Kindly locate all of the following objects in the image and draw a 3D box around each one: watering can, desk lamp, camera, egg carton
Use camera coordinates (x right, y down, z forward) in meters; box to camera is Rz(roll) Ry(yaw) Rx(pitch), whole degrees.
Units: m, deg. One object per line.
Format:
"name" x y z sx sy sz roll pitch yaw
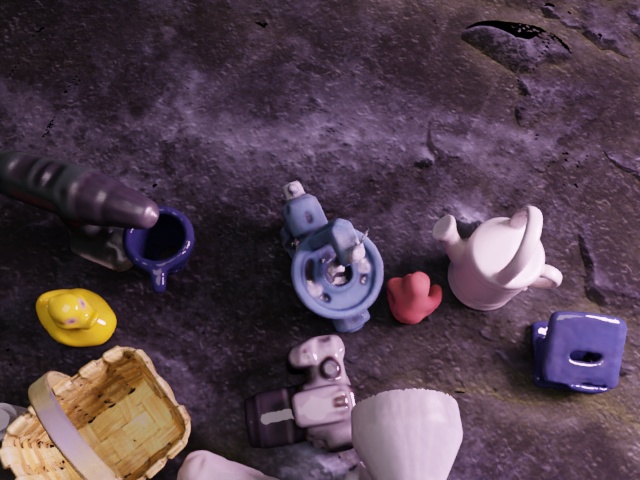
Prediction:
"watering can" 0.234 0.021 0.756 0.173 0.194 0.101 1 68 -3
"desk lamp" 0.090 0.280 0.633 0.118 0.213 0.203 1 68 -3
"camera" -0.027 0.199 0.718 0.137 0.101 0.143 -9 69 -7
"egg carton" -0.107 0.323 0.680 0.150 0.069 0.107 19 68 4

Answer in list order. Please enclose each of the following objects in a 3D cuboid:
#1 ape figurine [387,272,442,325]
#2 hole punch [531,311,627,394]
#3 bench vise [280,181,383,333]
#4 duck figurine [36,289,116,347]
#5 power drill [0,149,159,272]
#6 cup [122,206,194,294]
"ape figurine" 0.129 0.072 0.783 0.077 0.092 0.076 29 69 8
"hole punch" 0.349 0.152 0.768 0.108 0.091 0.101 6 68 -1
"bench vise" -0.002 0.010 0.730 0.122 0.220 0.207 -42 77 -17
"duck figurine" -0.326 0.094 0.746 0.104 0.086 0.077 22 69 5
"power drill" -0.293 -0.034 0.733 0.229 0.208 0.076 20 69 4
"cup" -0.211 0.024 0.777 0.092 0.095 0.117 -5 69 -6
